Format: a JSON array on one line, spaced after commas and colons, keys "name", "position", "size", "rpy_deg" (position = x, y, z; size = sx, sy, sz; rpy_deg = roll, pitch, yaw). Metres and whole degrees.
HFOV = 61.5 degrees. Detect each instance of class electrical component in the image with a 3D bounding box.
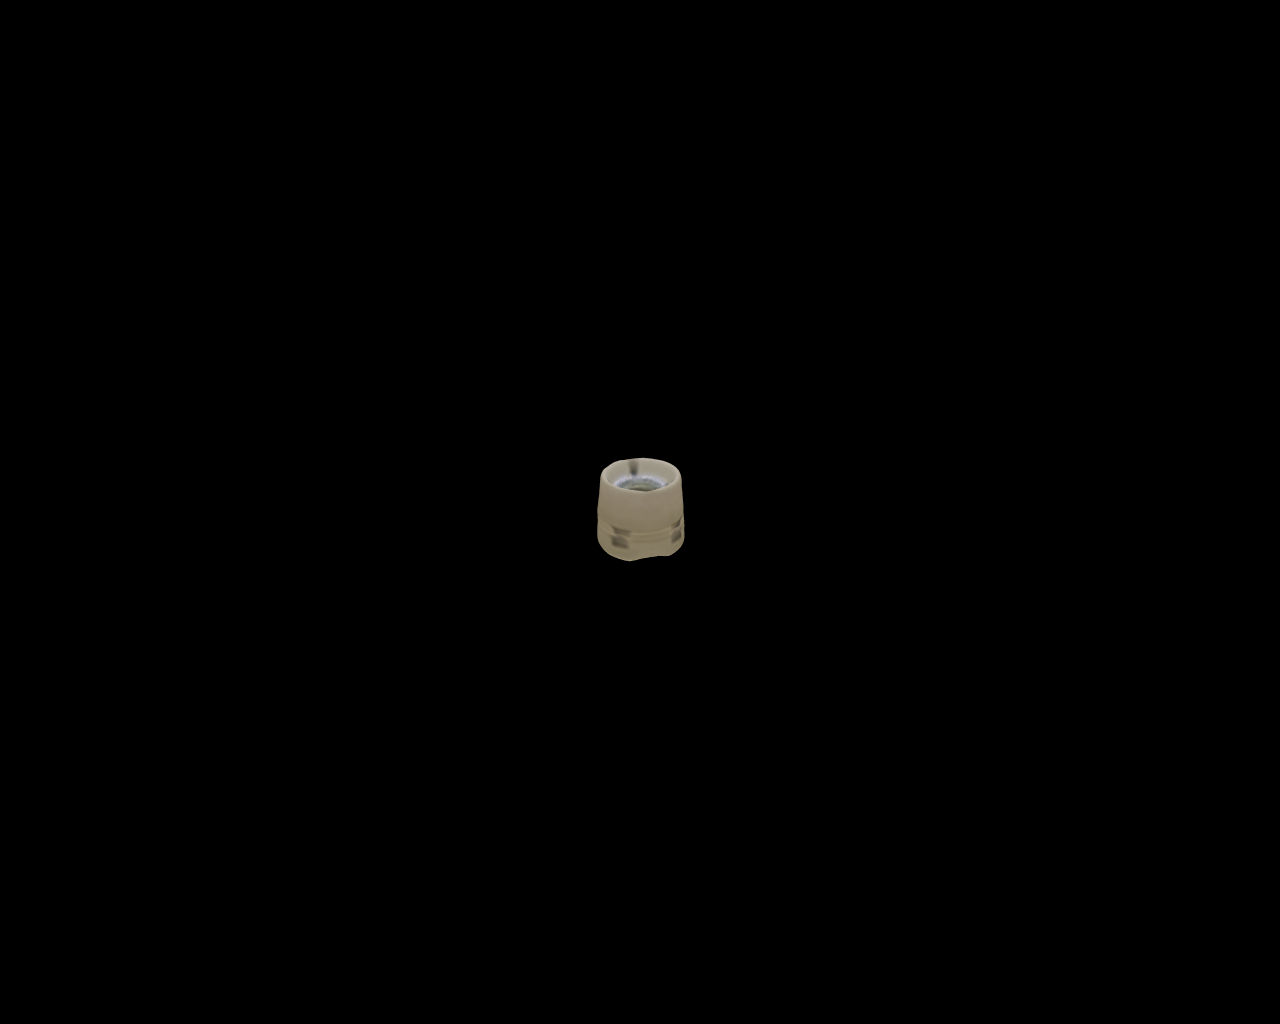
[{"name": "electrical component", "position": [0.001, -0.003, 0.650], "size": [0.055, 0.047, 0.055], "rpy_deg": [0, 29, 0]}]
